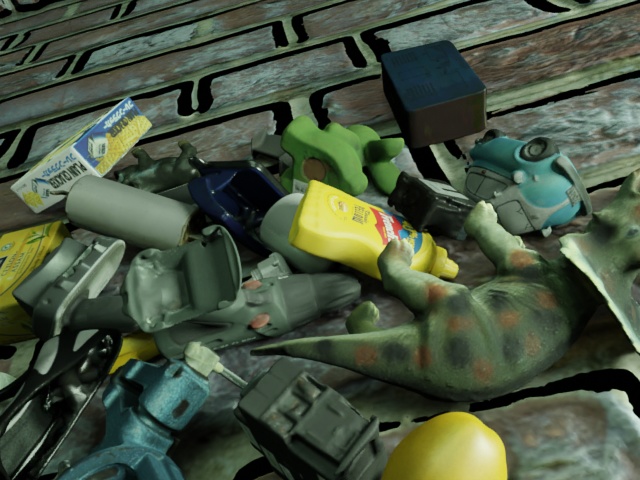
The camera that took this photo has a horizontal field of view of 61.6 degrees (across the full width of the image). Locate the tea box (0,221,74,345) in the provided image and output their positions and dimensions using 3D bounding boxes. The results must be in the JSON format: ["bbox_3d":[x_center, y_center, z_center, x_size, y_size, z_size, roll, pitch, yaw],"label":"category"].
[{"bbox_3d":[-0.408,0.057,0.742,0.098,0.068,0.170,-14,40,3],"label":"tea box"}]

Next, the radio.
[{"bbox_3d":[0.184,-0.249,0.892,0.131,0.073,0.230,-13,41,3],"label":"radio"}]

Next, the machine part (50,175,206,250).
[{"bbox_3d":[-0.247,-0.030,0.725,0.243,0.079,0.079,16,47,8],"label":"machine part"}]

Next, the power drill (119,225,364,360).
[{"bbox_3d":[-0.079,0.053,0.534,0.232,0.207,0.086,-18,75,7],"label":"power drill"}]

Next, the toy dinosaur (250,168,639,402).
[{"bbox_3d":[0.150,0.076,0.494,0.405,0.131,0.192,-29,40,-6],"label":"toy dinosaur"}]

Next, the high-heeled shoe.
[{"bbox_3d":[-0.228,0.164,0.456,0.145,0.086,0.249,-24,31,-16],"label":"high-heeled shoe"}]

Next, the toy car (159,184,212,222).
[{"bbox_3d":[-0.209,-0.049,0.808,0.202,0.056,0.074,-20,45,-1],"label":"toy car"}]

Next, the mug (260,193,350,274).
[{"bbox_3d":[-0.001,-0.002,0.667,0.109,0.080,0.107,-30,54,-26],"label":"mug"}]

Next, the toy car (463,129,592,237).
[{"bbox_3d":[0.225,-0.061,0.635,0.103,0.109,0.162,-42,34,-4],"label":"toy car"}]

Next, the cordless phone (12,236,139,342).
[{"bbox_3d":[-0.258,0.057,0.656,0.184,0.088,0.147,-4,38,26],"label":"cordless phone"}]

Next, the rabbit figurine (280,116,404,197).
[{"bbox_3d":[0.043,-0.124,0.765,0.159,0.121,0.170,13,33,27],"label":"rabbit figurine"}]

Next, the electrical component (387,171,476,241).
[{"bbox_3d":[0.146,-0.035,0.622,0.119,0.047,0.075,10,26,-29],"label":"electrical component"}]

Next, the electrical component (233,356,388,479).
[{"bbox_3d":[-0.008,0.163,0.440,0.134,0.114,0.058,23,51,36],"label":"electrical component"}]

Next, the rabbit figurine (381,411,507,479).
[{"bbox_3d":[0.071,0.178,0.349,0.162,0.173,0.122,-26,44,-18],"label":"rabbit figurine"}]

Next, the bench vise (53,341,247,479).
[{"bbox_3d":[-0.135,0.195,0.427,0.223,0.128,0.241,-42,27,-17],"label":"bench vise"}]

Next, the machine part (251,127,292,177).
[{"bbox_3d":[-0.061,-0.144,0.882,0.139,0.039,0.084,27,61,39],"label":"machine part"}]

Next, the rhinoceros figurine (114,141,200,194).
[{"bbox_3d":[-0.276,-0.093,0.876,0.190,0.073,0.112,-14,49,1],"label":"rhinoceros figurine"}]

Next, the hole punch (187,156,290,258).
[{"bbox_3d":[-0.111,-0.041,0.712,0.116,0.142,0.092,7,68,37],"label":"hole punch"}]
